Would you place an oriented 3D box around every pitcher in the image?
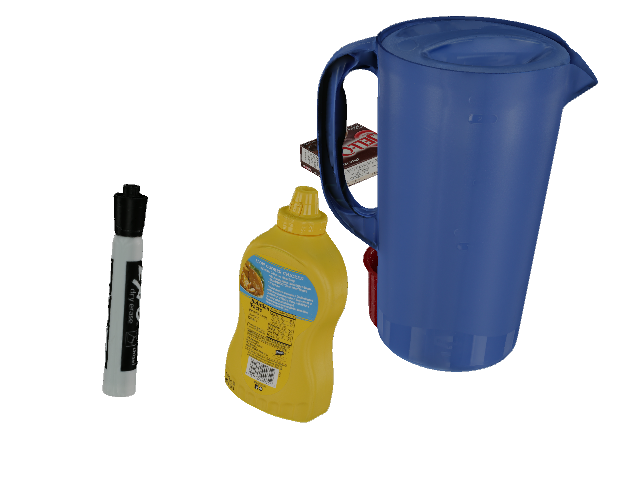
[{"bbox_3d":[0.089,-0.033,0.769,0.144,0.243,0.149,-16,32,-32],"label":"pitcher"}]

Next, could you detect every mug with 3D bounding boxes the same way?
[{"bbox_3d":[0.102,0.058,1.183,0.093,0.081,0.117,-26,41,-30],"label":"mug"}]

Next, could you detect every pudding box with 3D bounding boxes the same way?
[{"bbox_3d":[0.041,-0.118,1.488,0.113,0.039,0.090,-26,41,-32],"label":"pudding box"}]

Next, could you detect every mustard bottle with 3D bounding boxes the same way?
[{"bbox_3d":[-0.025,0.048,0.886,0.096,0.192,0.058,21,23,32],"label":"mustard bottle"}]

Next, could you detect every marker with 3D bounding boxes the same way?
[{"bbox_3d":[-0.111,0.028,0.605,0.020,0.121,0.020,5,10,-1],"label":"marker"}]
